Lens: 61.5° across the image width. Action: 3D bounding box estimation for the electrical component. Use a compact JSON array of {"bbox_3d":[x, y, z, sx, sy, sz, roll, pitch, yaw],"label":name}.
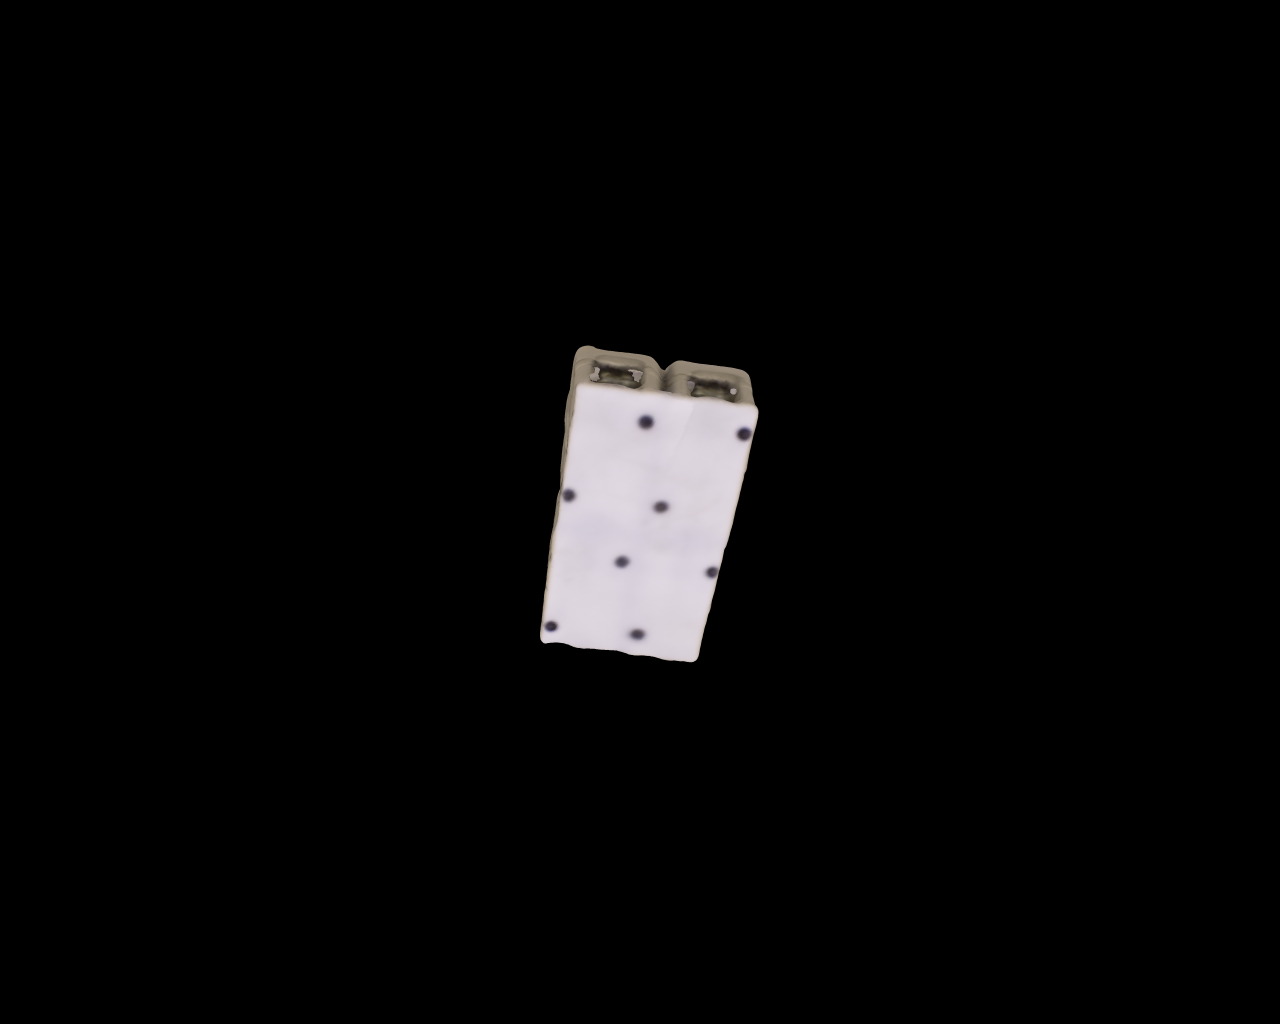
[{"bbox_3d":[0.001,-0.003,0.650,0.105,0.186,0.060,7,32,-5],"label":"electrical component"}]
